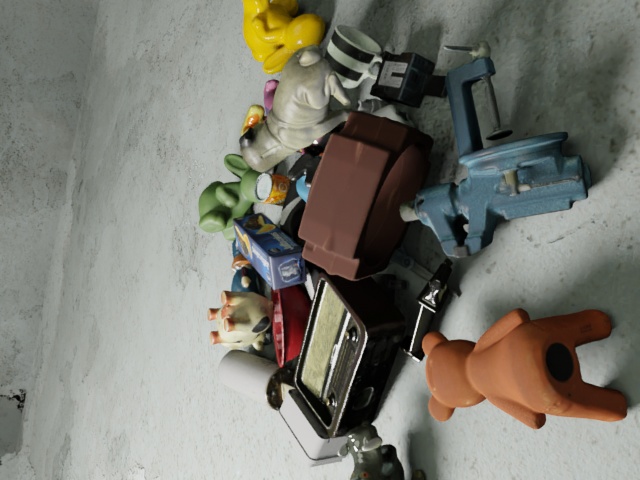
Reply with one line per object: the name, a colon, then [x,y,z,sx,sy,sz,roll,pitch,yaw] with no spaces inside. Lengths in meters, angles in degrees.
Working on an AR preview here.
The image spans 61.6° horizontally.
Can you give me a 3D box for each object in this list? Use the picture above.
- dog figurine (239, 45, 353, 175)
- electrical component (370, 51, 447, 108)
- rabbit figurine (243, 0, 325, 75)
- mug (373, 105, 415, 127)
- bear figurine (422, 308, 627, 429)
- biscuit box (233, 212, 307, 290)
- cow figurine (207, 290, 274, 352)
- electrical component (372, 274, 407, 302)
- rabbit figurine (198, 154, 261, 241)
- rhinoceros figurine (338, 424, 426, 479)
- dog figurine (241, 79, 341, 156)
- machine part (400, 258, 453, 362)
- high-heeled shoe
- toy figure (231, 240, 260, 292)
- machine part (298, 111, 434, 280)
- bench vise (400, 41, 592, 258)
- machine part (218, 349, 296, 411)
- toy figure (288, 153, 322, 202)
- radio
dog figurine: [-0.056,-0.192,0.816,0.190,0.172,0.121,-31,51,4]
electrical component: [0.136,-0.238,0.808,0.119,0.047,0.074,36,111,50]
rabbit figurine: [-0.070,-0.400,1.050,0.173,0.122,0.162,19,100,33]
mug: [0.094,-0.144,0.816,0.107,0.080,0.110,-44,58,28]
bear figurine: [0.210,0.147,0.601,0.196,0.132,0.120,139,131,-61]
biscuit box: [-0.089,0.014,0.906,0.203,0.059,0.062,36,136,58]
cow figurine: [-0.135,0.149,0.969,0.195,0.127,0.085,132,135,-56]
electrical component: [0.092,0.083,0.811,0.094,0.021,0.063,-6,78,49]
rabbit figurine: [-0.154,-0.095,1.107,0.170,0.121,0.159,-25,55,26]
rhinoceros figurine: [0.080,0.338,0.700,0.073,0.112,0.190,-30,68,47]
dog figurine: [-0.044,-0.181,0.972,0.191,0.108,0.219,-52,49,28]
machine part: [0.141,0.096,0.707,0.039,0.084,0.138,20,119,11]
high-heeled shoe: [-0.002,-0.003,0.881,0.145,0.086,0.248,179,82,-68]
toy figure: [-0.155,0.069,1.091,0.064,0.057,0.154,-29,55,38]
machine part: [0.063,-0.057,0.700,0.087,0.201,0.201,22,103,22]
bench vise: [0.189,-0.107,0.639,0.224,0.129,0.240,-10,92,42]
machine part: [-0.115,0.252,0.983,0.243,0.079,0.079,2,84,52]
toy figure: [0.021,-0.075,0.813,0.089,0.180,0.082,-36,61,5]
radio: [0.037,0.165,0.775,0.131,0.073,0.229,49,137,44]
